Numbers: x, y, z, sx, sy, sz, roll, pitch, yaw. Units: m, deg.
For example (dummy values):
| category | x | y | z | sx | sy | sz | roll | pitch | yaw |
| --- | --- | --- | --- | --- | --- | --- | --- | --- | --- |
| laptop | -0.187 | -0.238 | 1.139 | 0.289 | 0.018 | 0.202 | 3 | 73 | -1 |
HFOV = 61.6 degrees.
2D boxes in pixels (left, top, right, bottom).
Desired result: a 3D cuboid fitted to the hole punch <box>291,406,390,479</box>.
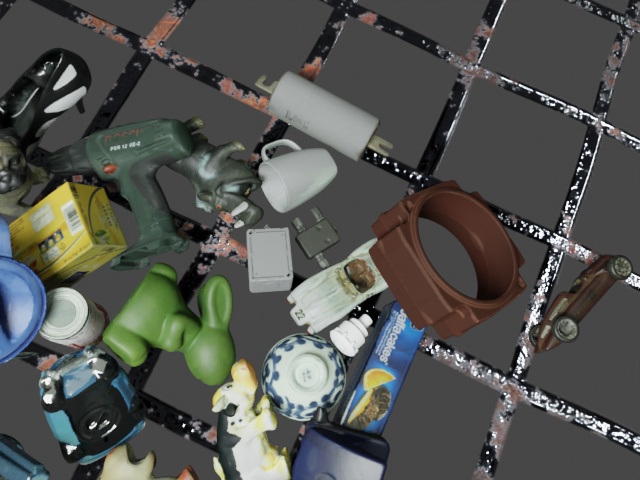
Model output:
| category | x | y | z | sx | sy | sz | roll | pitch | yaw |
| --- | --- | --- | --- | --- | --- | --- | --- | --- | --- |
| hole punch | 0.022 | 0.294 | 0.658 | 0.116 | 0.092 | 0.142 | 14 | 93 | 4 |

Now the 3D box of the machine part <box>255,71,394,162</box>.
| category | x | y | z | sx | sy | sz | roll | pitch | yaw |
| --- | --- | --- | --- | --- | --- | --- | --- | --- | --- |
| machine part | 0.006 | -0.197 | 0.858 | 0.243 | 0.079 | 0.079 | 29 | 72 | 1 |

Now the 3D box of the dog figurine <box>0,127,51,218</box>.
| category | x | y | z | sx | sy | sz | roll | pitch | yaw |
| --- | --- | --- | --- | --- | --- | --- | --- | --- | --- |
| dog figurine | -0.455 | -0.078 | 0.701 | 0.172 | 0.190 | 0.121 | -20 | 77 | -11 |

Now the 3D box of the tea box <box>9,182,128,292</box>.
| category | x | y | z | sx | sy | sz | roll | pitch | yaw |
| --- | --- | --- | --- | --- | --- | --- | --- | --- | --- |
| tea box | -0.352 | 0.008 | 0.713 | 0.170 | 0.068 | 0.098 | -29 | 78 | 19 |

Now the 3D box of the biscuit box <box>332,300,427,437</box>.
| category | x | y | z | sx | sy | sz | roll | pitch | yaw |
| --- | --- | --- | --- | --- | --- | --- | --- | --- | --- |
| biscuit box | 0.086 | 0.186 | 0.759 | 0.059 | 0.063 | 0.202 | 27 | 72 | 0 |

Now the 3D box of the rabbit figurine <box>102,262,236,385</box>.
| category | x | y | z | sx | sy | sz | roll | pitch | yaw |
| --- | --- | --- | --- | --- | --- | --- | --- | --- | --- |
| rabbit figurine | -0.185 | 0.121 | 0.735 | 0.170 | 0.121 | 0.159 | 38 | 64 | -14 |

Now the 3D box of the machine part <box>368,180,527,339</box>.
| category | x | y | z | sx | sy | sz | roll | pitch | yaw |
| --- | --- | --- | --- | --- | --- | --- | --- | --- | --- |
| machine part | 0.188 | 0.023 | 0.775 | 0.201 | 0.087 | 0.201 | -23 | 76 | -36 |

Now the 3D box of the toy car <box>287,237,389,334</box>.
| category | x | y | z | sx | sy | sz | roll | pitch | yaw |
| --- | --- | --- | --- | --- | --- | --- | --- | --- | --- |
| toy car | 0.045 | 0.062 | 0.794 | 0.202 | 0.056 | 0.073 | -31 | 80 | -16 |

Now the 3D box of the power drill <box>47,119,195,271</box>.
| category | x | y | z | sx | sy | sz | roll | pitch | yaw |
| --- | --- | --- | --- | --- | --- | --- | --- | --- | --- |
| power drill | -0.276 | -0.063 | 0.768 | 0.232 | 0.086 | 0.207 | -18 | 75 | 14 |

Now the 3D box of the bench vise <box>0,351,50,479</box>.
| category | x | y | z | sx | sy | sz | roll | pitch | yaw |
| --- | --- | --- | --- | --- | --- | --- | --- | --- | --- |
| bench vise | -0.386 | 0.249 | 0.624 | 0.241 | 0.128 | 0.223 | 11 | 77 | 32 |

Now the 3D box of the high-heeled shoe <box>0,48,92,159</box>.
| category | x | y | z | sx | sy | sz | roll | pitch | yaw |
| --- | --- | --- | --- | --- | --- | --- | --- | --- | --- |
| high-heeled shoe | -0.442 | -0.185 | 0.758 | 0.249 | 0.145 | 0.086 | -28 | 78 | -16 |

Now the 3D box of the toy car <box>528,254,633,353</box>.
| category | x | y | z | sx | sy | sz | roll | pitch | yaw |
| --- | --- | --- | --- | --- | --- | --- | --- | --- | --- |
| toy car | 0.389 | 0.093 | 0.815 | 0.202 | 0.089 | 0.053 | -40 | 82 | -15 |

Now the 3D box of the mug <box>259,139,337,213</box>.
| category | x | y | z | sx | sy | sz | roll | pitch | yaw |
| --- | --- | --- | --- | --- | --- | --- | --- | --- | --- |
| mug | -0.035 | -0.107 | 0.829 | 0.107 | 0.080 | 0.109 | -24 | 71 | -26 |

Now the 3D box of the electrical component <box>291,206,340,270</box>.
| category | x | y | z | sx | sy | sz | roll | pitch | yaw |
| --- | --- | --- | --- | --- | --- | --- | --- | --- | --- |
| electrical component | -0.002 | -0.002 | 0.826 | 0.063 | 0.021 | 0.094 | -30 | 78 | -16 |

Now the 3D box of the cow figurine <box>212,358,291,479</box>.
| category | x | y | z | sx | sy | sz | roll | pitch | yaw |
| --- | --- | --- | --- | --- | --- | --- | --- | --- | --- |
| cow figurine | -0.103 | 0.245 | 0.703 | 0.098 | 0.068 | 0.167 | -20 | 90 | -4 |

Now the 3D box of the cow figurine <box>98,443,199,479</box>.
| category | x | y | z | sx | sy | sz | roll | pitch | yaw |
| --- | --- | --- | --- | --- | --- | --- | --- | --- | --- |
| cow figurine | -0.204 | 0.341 | 0.665 | 0.127 | 0.085 | 0.195 | -32 | 81 | -21 |

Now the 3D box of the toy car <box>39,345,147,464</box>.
| category | x | y | z | sx | sy | sz | roll | pitch | yaw |
| --- | --- | --- | --- | --- | --- | --- | --- | --- | --- |
| toy car | -0.298 | 0.195 | 0.678 | 0.109 | 0.161 | 0.103 | -32 | 39 | -27 |

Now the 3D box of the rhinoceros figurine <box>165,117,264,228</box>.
| category | x | y | z | sx | sy | sz | roll | pitch | yaw |
| --- | --- | --- | --- | --- | --- | --- | --- | --- | --- |
| rhinoceros figurine | -0.158 | -0.097 | 0.808 | 0.190 | 0.073 | 0.112 | 39 | 71 | 5 |
